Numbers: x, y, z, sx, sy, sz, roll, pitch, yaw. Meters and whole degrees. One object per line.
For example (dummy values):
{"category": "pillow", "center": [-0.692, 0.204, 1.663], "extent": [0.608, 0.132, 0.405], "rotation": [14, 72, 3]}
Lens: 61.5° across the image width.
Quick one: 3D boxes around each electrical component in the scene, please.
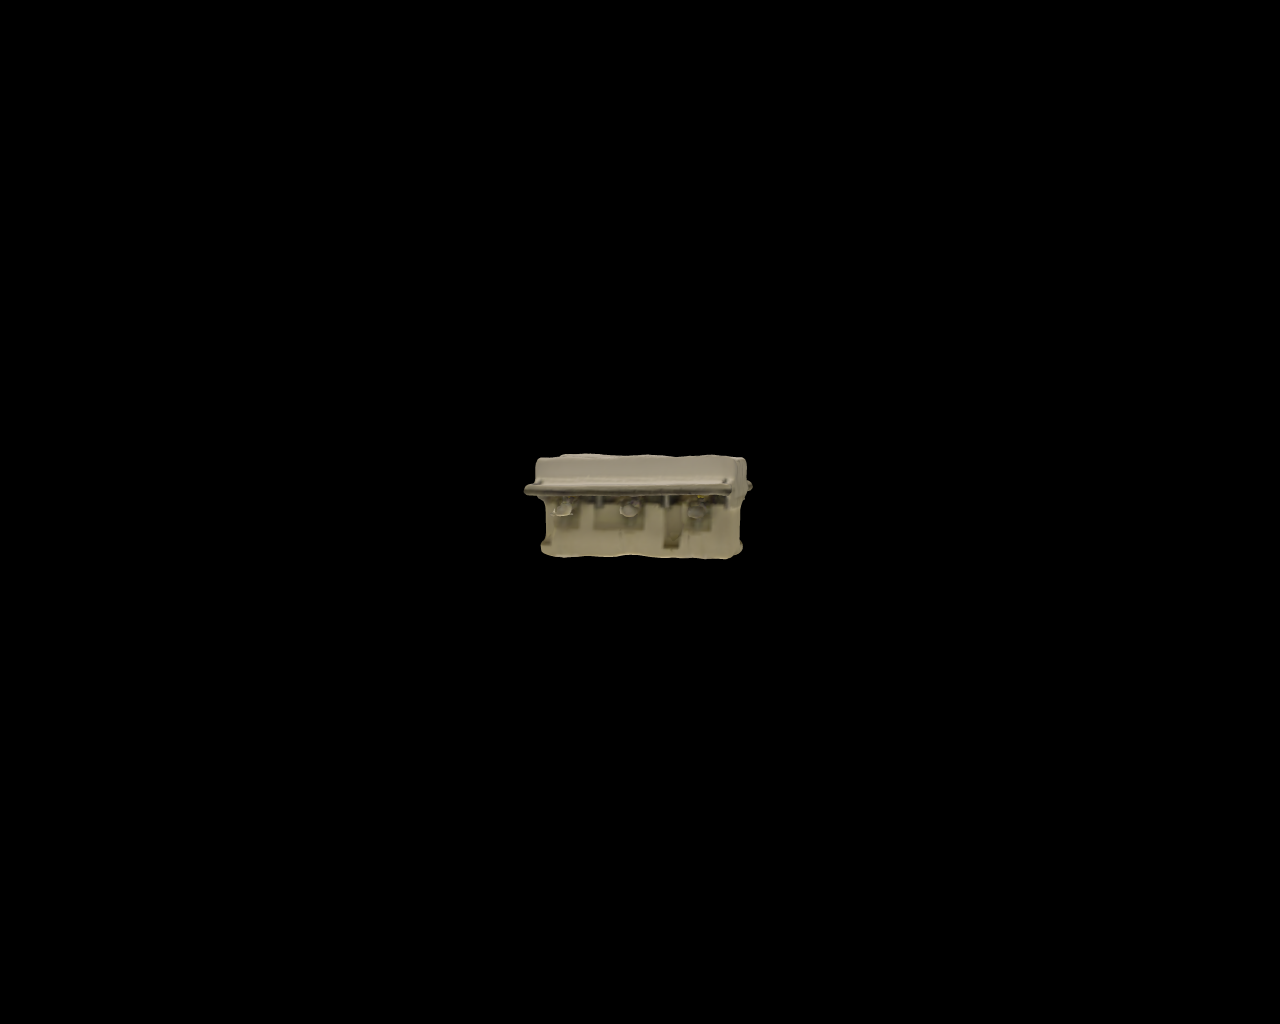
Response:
{"category": "electrical component", "center": [0.001, -0.003, 0.650], "extent": [0.121, 0.063, 0.079], "rotation": [1, 4, 15]}
